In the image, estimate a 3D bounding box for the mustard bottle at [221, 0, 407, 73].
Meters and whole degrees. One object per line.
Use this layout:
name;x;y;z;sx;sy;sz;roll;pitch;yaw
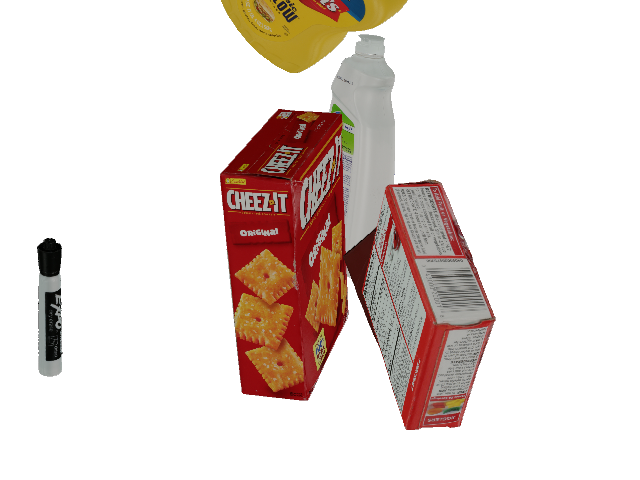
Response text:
mustard bottle;0.006;-0.168;0.640;0.058;0.096;0.192;-40;12;-26

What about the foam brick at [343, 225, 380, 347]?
foam brick;0.059;0.030;0.699;0.052;0.078;0.051;-16;-14;-31

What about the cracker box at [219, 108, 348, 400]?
cracker box;-0.024;0.009;0.959;0.072;0.214;0.164;5;27;14

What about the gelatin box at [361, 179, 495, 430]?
gelatin box;0.047;0.028;0.482;0.030;0.073;0.089;-3;45;-12

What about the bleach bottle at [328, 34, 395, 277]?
bleach bottle;0.044;-0.093;1.152;0.067;0.251;0.103;-7;24;-34

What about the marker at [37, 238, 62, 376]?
marker;-0.217;0.054;0.857;0.020;0.121;0.020;6;26;-3
